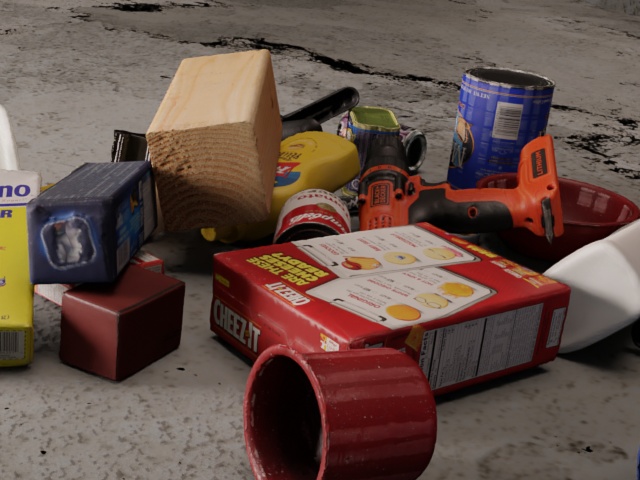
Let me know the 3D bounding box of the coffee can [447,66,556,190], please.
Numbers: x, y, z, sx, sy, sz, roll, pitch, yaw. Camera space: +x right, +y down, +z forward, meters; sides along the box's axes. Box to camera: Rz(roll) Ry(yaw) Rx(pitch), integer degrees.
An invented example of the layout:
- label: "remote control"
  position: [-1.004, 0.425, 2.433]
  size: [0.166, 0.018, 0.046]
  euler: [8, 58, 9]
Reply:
- label: "coffee can"
  position: [0.200, -0.115, 1.194]
  size: [0.103, 0.140, 0.103]
  euler: [6, 20, -2]

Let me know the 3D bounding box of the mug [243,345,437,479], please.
- label: "mug"
  position: [0.007, 0.107, 0.621]
  size: [0.081, 0.093, 0.117]
  euler: [0, -16, -32]

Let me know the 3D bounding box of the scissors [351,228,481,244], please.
- label: "scissors"
  position: [0.076, -0.004, 1.033]
  size: [0.096, 0.016, 0.201]
  euler: [24, 26, 39]

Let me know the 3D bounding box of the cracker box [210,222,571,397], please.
- label: "cracker box"
  position: [0.051, 0.053, 0.790]
  size: [0.213, 0.072, 0.164]
  euler: [-10, 25, -36]

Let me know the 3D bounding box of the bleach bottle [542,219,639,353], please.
- label: "bleach bottle"
  position: [0.262, 0.020, 0.913]
  size: [0.068, 0.103, 0.250]
  euler: [58, 34, 7]

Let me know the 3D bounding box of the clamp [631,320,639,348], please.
- label: "clamp"
  position: [0.331, 0.113, 0.762]
  size: [0.210, 0.036, 0.164]
  euler: [11, 21, 11]

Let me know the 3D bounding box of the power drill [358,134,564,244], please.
- label: "power drill"
  position: [0.127, -0.048, 0.995]
  size: [0.188, 0.057, 0.184]
  euler: [-9, 40, 13]

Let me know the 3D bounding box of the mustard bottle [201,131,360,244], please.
- label: "mustard bottle"
  position: [-0.048, -0.046, 1.017]
  size: [0.096, 0.058, 0.191]
  euler: [8, 30, 33]

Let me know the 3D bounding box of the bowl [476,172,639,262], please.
- label: "bowl"
  position: [0.232, -0.018, 1.063]
  size: [0.162, 0.055, 0.162]
  euler: [6, 20, -2]

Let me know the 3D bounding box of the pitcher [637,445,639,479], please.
- label: "pitcher"
  position: [0.301, 0.113, 0.610]
  size: [0.242, 0.149, 0.145]
  euler: [-5, 12, -38]

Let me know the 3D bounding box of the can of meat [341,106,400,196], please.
- label: "can of meat"
  position: [0.055, -0.098, 1.183]
  size: [0.057, 0.084, 0.102]
  euler: [4, 20, -6]

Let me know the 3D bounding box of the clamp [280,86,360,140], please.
- label: "clamp"
  position: [-0.037, -0.123, 1.178]
  size: [0.172, 0.039, 0.120]
  euler: [-11, 16, 39]

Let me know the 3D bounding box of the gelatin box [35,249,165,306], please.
- label: "gelatin box"
  position: [-0.180, 0.027, 0.847]
  size: [0.073, 0.030, 0.089]
  euler: [21, 24, 38]

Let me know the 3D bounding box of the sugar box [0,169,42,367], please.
- label: "sugar box"
  position: [-0.249, 0.014, 0.762]
  size: [0.093, 0.048, 0.176]
  euler: [3, 41, -15]

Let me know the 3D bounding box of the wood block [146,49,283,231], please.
- label: "wood block"
  position: [-0.088, -0.095, 0.954]
  size: [0.090, 0.091, 0.206]
  euler: [-6, 25, 5]

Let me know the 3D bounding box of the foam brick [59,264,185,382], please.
- label: "foam brick"
  position: [-0.138, 0.056, 0.746]
  size: [0.051, 0.053, 0.078]
  euler: [16, 21, 24]

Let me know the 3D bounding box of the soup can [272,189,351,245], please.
- label: "soup can"
  position: [-0.006, 0.001, 0.917]
  size: [0.068, 0.068, 0.102]
  euler: [7, 19, 0]

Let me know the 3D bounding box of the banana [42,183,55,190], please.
- label: "banana"
  position: [-0.268, -0.047, 0.963]
  size: [0.037, 0.070, 0.198]
  euler: [-21, 34, -33]

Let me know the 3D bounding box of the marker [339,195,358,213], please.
- label: "marker"
  position: [0.030, -0.037, 1.103]
  size: [0.120, 0.020, 0.020]
  euler: [-7, 24, -32]
